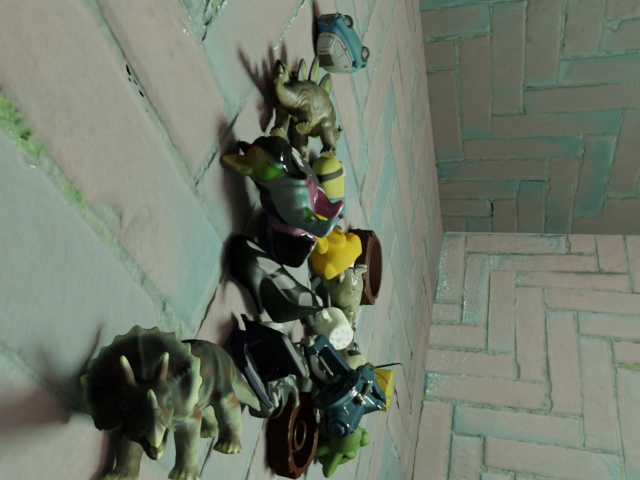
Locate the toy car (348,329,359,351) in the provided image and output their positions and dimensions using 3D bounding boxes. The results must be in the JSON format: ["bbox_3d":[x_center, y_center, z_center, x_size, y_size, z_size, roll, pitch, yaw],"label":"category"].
[{"bbox_3d":[0.067,0.240,1.485,0.089,0.053,0.202,-2,94,-54],"label":"toy car"}]

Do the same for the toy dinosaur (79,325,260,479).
[{"bbox_3d":[-0.173,0.199,0.720,0.404,0.131,0.192,3,90,-77],"label":"toy dinosaur"}]

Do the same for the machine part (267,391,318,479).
[{"bbox_3d":[-0.057,0.409,1.142,0.179,0.056,0.179,0,90,-70],"label":"machine part"}]

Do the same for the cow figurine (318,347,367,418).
[{"bbox_3d":[0.055,0.361,1.341,0.195,0.127,0.085,-55,141,-35],"label":"cow figurine"}]

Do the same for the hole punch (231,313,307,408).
[{"bbox_3d":[-0.102,0.209,0.916,0.092,0.116,0.142,-44,123,-26],"label":"hole punch"}]

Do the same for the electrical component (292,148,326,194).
[{"bbox_3d":[-0.047,-0.123,1.054,0.134,0.058,0.115,59,11,17],"label":"electrical component"}]

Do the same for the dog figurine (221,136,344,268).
[{"bbox_3d":[-0.077,-0.074,0.931,0.191,0.219,0.108,-49,-175,38],"label":"dog figurine"}]

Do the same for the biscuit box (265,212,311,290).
[{"bbox_3d":[-0.063,0.040,1.060,0.063,0.059,0.202,-13,108,-32],"label":"biscuit box"}]

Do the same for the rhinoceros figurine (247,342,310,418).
[{"bbox_3d":[-0.080,0.272,1.040,0.190,0.073,0.111,-58,146,-56],"label":"rhinoceros figurine"}]

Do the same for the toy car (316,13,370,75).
[{"bbox_3d":[0.044,-0.459,1.301,0.103,0.109,0.161,-59,141,-22],"label":"toy car"}]

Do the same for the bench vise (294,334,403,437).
[{"bbox_3d":[0.048,0.295,1.171,0.240,0.129,0.224,55,44,-7],"label":"bench vise"}]

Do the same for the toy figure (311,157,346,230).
[{"bbox_3d":[0.021,-0.111,1.290,0.089,0.082,0.180,-23,116,-70],"label":"toy figure"}]

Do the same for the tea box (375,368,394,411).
[{"bbox_3d":[0.106,0.391,1.435,0.098,0.170,0.068,-53,142,-61],"label":"tea box"}]

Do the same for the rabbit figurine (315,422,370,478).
[{"bbox_3d":[0.043,0.490,1.322,0.159,0.121,0.170,-35,162,-24],"label":"rabbit figurine"}]

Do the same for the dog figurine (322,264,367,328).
[{"bbox_3d":[0.054,0.156,1.349,0.172,0.121,0.190,-2,97,-67],"label":"dog figurine"}]

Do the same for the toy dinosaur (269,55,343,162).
[{"bbox_3d":[-0.015,-0.270,1.145,0.471,0.105,0.198,36,54,-73],"label":"toy dinosaur"}]

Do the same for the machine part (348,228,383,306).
[{"bbox_3d":[0.127,0.082,1.600,0.201,0.087,0.201,53,43,-59],"label":"machine part"}]

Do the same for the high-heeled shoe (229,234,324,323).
[{"bbox_3d":[-0.076,0.072,0.990,0.248,0.086,0.145,18,51,-62],"label":"high-heeled shoe"}]

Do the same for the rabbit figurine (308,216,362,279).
[{"bbox_3d":[-0.003,-0.004,1.228,0.162,0.122,0.173,-37,113,-54],"label":"rabbit figurine"}]
